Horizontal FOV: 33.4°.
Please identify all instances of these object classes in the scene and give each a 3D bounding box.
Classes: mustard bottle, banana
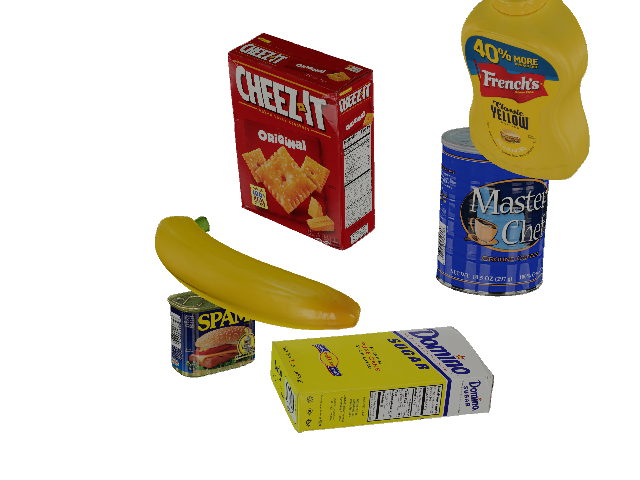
[{"bbox_3d":[0.154,-0.133,0.806,0.096,0.058,0.191,26,-30,31],"label":"mustard bottle"},{"bbox_3d":[-0.057,0.017,0.700,0.069,0.037,0.198,-18,30,-31],"label":"banana"}]

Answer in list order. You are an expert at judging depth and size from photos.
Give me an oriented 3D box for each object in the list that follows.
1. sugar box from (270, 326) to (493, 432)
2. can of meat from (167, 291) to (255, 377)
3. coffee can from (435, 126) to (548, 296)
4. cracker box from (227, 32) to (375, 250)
[{"bbox_3d":[0.052,0.118,0.933,0.176,0.048,0.093,-6,26,-15],"label":"sugar box"},{"bbox_3d":[-0.122,0.102,1.215,0.101,0.084,0.058,-10,18,-35],"label":"can of meat"},{"bbox_3d":[0.163,-0.030,1.011,0.103,0.140,0.103,0,17,0],"label":"coffee can"},{"bbox_3d":[-0.022,-0.111,1.230,0.164,0.214,0.072,24,45,32],"label":"cracker box"}]
